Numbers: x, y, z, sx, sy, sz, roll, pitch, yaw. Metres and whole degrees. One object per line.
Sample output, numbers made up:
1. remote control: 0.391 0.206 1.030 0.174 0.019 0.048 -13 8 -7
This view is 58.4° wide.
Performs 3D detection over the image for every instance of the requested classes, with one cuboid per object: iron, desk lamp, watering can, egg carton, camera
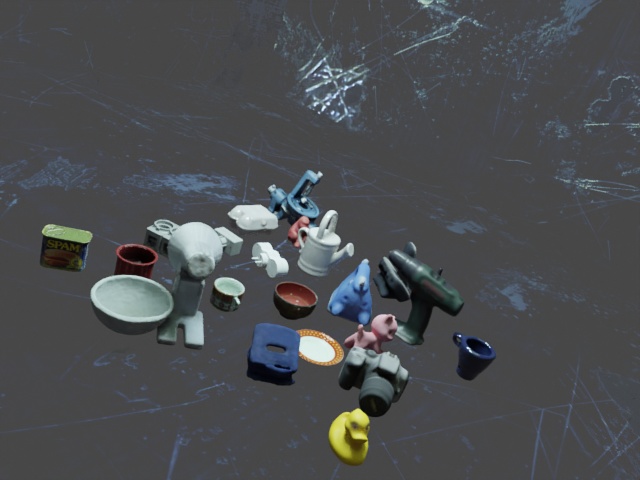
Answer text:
1. iron: 0.103 0.122 1.551 0.118 0.141 0.258 20 23 0
2. desk lamp: -0.276 0.089 1.234 0.118 0.213 0.203 11 25 -20
3. watering can: 0.016 0.005 1.673 0.173 0.194 0.101 19 23 -1
4. egg carton: -0.209 -0.061 1.797 0.151 0.069 0.107 -6 34 -45
5. camera: 0.114 0.300 1.221 0.143 0.101 0.137 23 23 7

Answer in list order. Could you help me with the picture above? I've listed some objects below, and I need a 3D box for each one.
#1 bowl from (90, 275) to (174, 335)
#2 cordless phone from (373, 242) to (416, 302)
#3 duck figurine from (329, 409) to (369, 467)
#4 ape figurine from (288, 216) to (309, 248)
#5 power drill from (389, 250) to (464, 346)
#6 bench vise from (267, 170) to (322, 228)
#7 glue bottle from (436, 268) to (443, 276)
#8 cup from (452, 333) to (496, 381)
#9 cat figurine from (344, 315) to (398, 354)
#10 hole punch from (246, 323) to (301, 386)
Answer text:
1. bowl: -0.394 0.147 1.190 0.167 0.075 0.167 17 23 -7
2. cordless phone: 0.237 0.076 1.705 0.094 0.185 0.147 10 25 -22
3. duck figurine: 0.063 0.357 1.076 0.078 0.086 0.104 12 24 -18
4. ape figurine: -0.062 -0.032 1.823 0.078 0.092 0.076 6 27 -30
5. power drill: 0.250 0.160 1.500 0.229 0.208 0.076 28 25 18
6. bench vise: -0.083 -0.143 1.887 0.207 0.220 0.122 23 23 7
7. glue bottle: 0.306 0.152 1.607 0.037 0.173 0.078 27 24 17
8. cup: 0.371 0.297 1.440 0.117 0.095 0.092 35 28 32
9. cat figurine: 0.134 0.223 1.386 0.128 0.118 0.067 2 29 -35
10. hole punch: -0.095 0.240 1.202 0.109 0.091 0.101 14 24 -12
